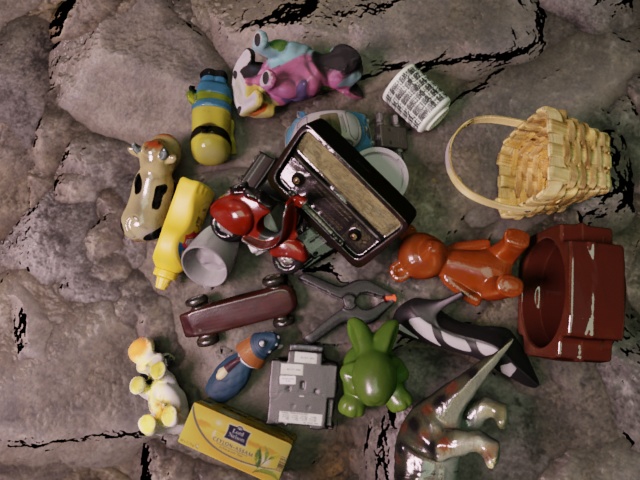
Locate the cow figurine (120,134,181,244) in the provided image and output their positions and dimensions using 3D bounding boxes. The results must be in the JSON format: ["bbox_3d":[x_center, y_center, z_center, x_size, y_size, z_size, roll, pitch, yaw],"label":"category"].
[{"bbox_3d":[-0.293,-0.092,0.933,0.086,0.127,0.195,15,83,2],"label":"cow figurine"}]

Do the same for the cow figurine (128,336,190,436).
[{"bbox_3d":[-0.264,0.243,0.898,0.068,0.098,0.167,-28,61,4],"label":"cow figurine"}]

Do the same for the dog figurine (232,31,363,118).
[{"bbox_3d":[-0.029,-0.289,0.972,0.219,0.191,0.108,-4,74,-32],"label":"dog figurine"}]

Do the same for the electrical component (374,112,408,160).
[{"bbox_3d":[0.126,-0.182,0.965,0.063,0.021,0.094,0,79,-28],"label":"electrical component"}]

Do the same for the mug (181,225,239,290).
[{"bbox_3d":[-0.177,0.026,0.924,0.081,0.109,0.107,9,37,11],"label":"mug"}]

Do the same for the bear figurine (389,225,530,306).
[{"bbox_3d":[0.222,0.029,0.886,0.196,0.132,0.120,19,69,0],"label":"bear figurine"}]

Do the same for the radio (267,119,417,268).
[{"bbox_3d":[0.032,-0.074,0.877,0.229,0.073,0.131,45,122,2],"label":"radio"}]

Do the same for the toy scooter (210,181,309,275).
[{"bbox_3d":[-0.087,-0.037,0.864,0.184,0.075,0.135,31,123,5],"label":"toy scooter"}]

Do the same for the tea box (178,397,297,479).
[{"bbox_3d":[-0.128,0.320,0.866,0.170,0.098,0.068,22,81,8],"label":"tea box"}]

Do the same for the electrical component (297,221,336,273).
[{"bbox_3d":[-0.002,-0.003,0.942,0.119,0.047,0.075,-32,80,-1],"label":"electrical component"}]

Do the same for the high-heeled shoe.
[{"bbox_3d":[0.238,0.183,0.894,0.145,0.086,0.248,-37,99,31],"label":"high-heeled shoe"}]

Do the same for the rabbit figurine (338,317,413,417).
[{"bbox_3d":[0.091,0.202,0.837,0.121,0.170,0.159,2,81,3],"label":"rabbit figurine"}]

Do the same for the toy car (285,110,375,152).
[{"bbox_3d":[0.015,-0.180,0.945,0.162,0.103,0.109,-10,81,3],"label":"toy car"}]

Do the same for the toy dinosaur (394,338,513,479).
[{"bbox_3d":[0.175,0.336,0.824,0.192,0.131,0.404,9,76,21],"label":"toy dinosaur"}]

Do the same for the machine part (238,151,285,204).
[{"bbox_3d":[-0.073,-0.099,0.968,0.139,0.039,0.084,36,79,10],"label":"machine part"}]

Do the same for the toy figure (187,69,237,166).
[{"bbox_3d":[-0.198,-0.221,0.969,0.082,0.089,0.180,0,82,10],"label":"toy figure"}]

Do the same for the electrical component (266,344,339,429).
[{"bbox_3d":[-0.026,0.241,0.894,0.115,0.058,0.134,6,80,2],"label":"electrical component"}]

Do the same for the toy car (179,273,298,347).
[{"bbox_3d":[-0.138,0.121,0.924,0.202,0.053,0.089,-15,100,2],"label":"toy car"}]

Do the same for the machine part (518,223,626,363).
[{"bbox_3d":[0.381,0.084,0.827,0.087,0.201,0.201,4,80,1],"label":"machine part"}]

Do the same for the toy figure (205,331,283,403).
[{"bbox_3d":[-0.127,0.204,0.895,0.058,0.064,0.154,43,96,8],"label":"toy figure"}]
